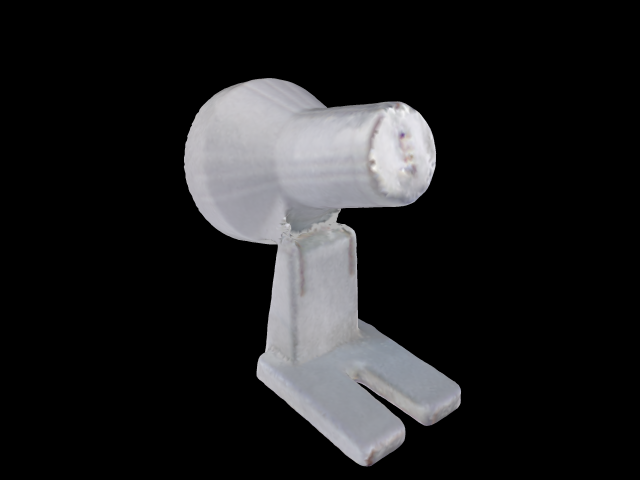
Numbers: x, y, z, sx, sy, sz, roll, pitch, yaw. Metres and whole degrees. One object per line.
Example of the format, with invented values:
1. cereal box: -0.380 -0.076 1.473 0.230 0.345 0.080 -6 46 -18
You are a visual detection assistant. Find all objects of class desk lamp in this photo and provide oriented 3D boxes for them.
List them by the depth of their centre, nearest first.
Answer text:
1. desk lamp: 0.004 0.001 0.400 0.118 0.214 0.202 -21 33 -35
